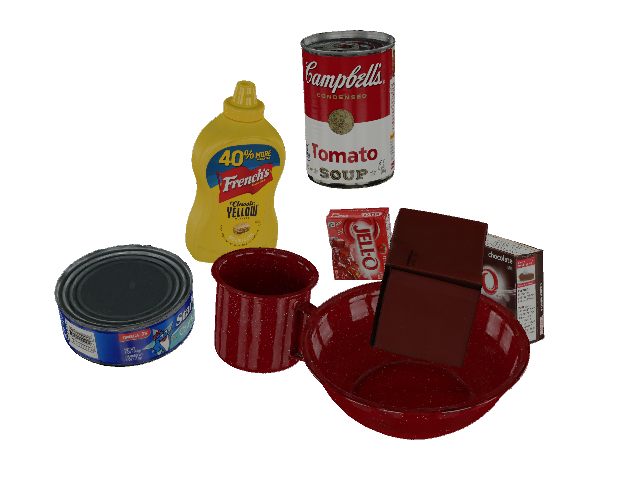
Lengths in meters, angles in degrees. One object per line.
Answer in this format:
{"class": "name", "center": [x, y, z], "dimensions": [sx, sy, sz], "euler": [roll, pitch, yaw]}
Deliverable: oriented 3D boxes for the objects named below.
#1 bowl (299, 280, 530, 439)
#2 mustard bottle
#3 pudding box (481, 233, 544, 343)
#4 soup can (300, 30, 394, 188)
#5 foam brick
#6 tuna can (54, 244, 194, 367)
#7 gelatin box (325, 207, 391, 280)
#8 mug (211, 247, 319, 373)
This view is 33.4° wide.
{"class": "bowl", "center": [0.066, 0.092, 0.764], "dimensions": [0.162, 0.055, 0.162], "euler": [-1, 31, 0]}
{"class": "mustard bottle", "center": [-0.085, -0.071, 1.096], "dimensions": [0.096, 0.192, 0.058], "euler": [-4, 30, -22]}
{"class": "pudding box", "center": [0.159, 0.042, 0.998], "dimensions": [0.039, 0.090, 0.114], "euler": [-14, 18, -31]}
{"class": "soup can", "center": [0.021, -0.097, 0.782], "dimensions": [0.068, 0.102, 0.068], "euler": [-2, 23, 1]}
{"class": "foam brick", "center": [0.060, 0.023, 0.585], "dimensions": [0.053, 0.051, 0.078], "euler": [12, 27, 6]}
{"class": "tuna can", "center": [-0.123, 0.041, 0.676], "dimensions": [0.086, 0.034, 0.086], "euler": [0, 36, 0]}
{"class": "gelatin box", "center": [0.049, 0.005, 1.291], "dimensions": [0.073, 0.089, 0.030], "euler": [-1, 29, 14]}
{"class": "mug", "center": [-0.041, 0.066, 0.930], "dimensions": [0.117, 0.081, 0.093], "euler": [22, 30, 30]}
